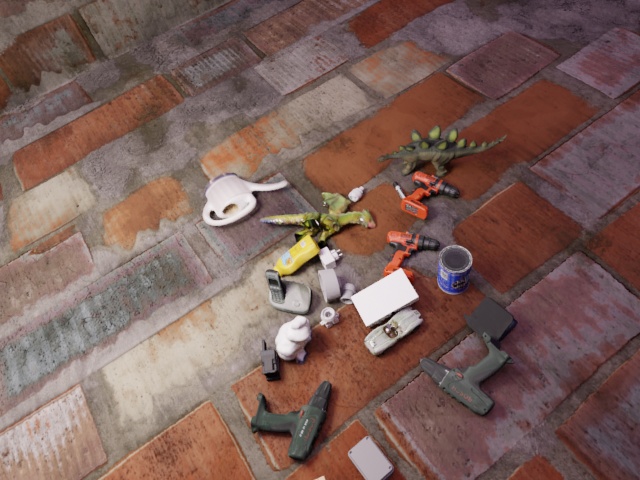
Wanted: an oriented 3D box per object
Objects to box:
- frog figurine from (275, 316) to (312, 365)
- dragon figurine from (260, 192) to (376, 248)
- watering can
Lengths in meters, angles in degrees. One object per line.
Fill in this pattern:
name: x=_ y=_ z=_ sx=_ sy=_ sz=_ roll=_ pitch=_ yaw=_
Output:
frog figurine: x=-0.085 y=0.295 z=1.593 sx=0.123 sy=0.156 sz=0.139 roll=24 pitch=63 yaw=27
dragon figurine: x=0.006 y=-0.097 z=1.921 sx=0.411 sy=0.119 sz=0.248 roll=16 pitch=42 yaw=18
watering can: x=-0.313 y=-0.184 z=2.018 sx=0.350 sy=0.101 sz=0.228 roll=-32 pitch=54 yaw=-12
